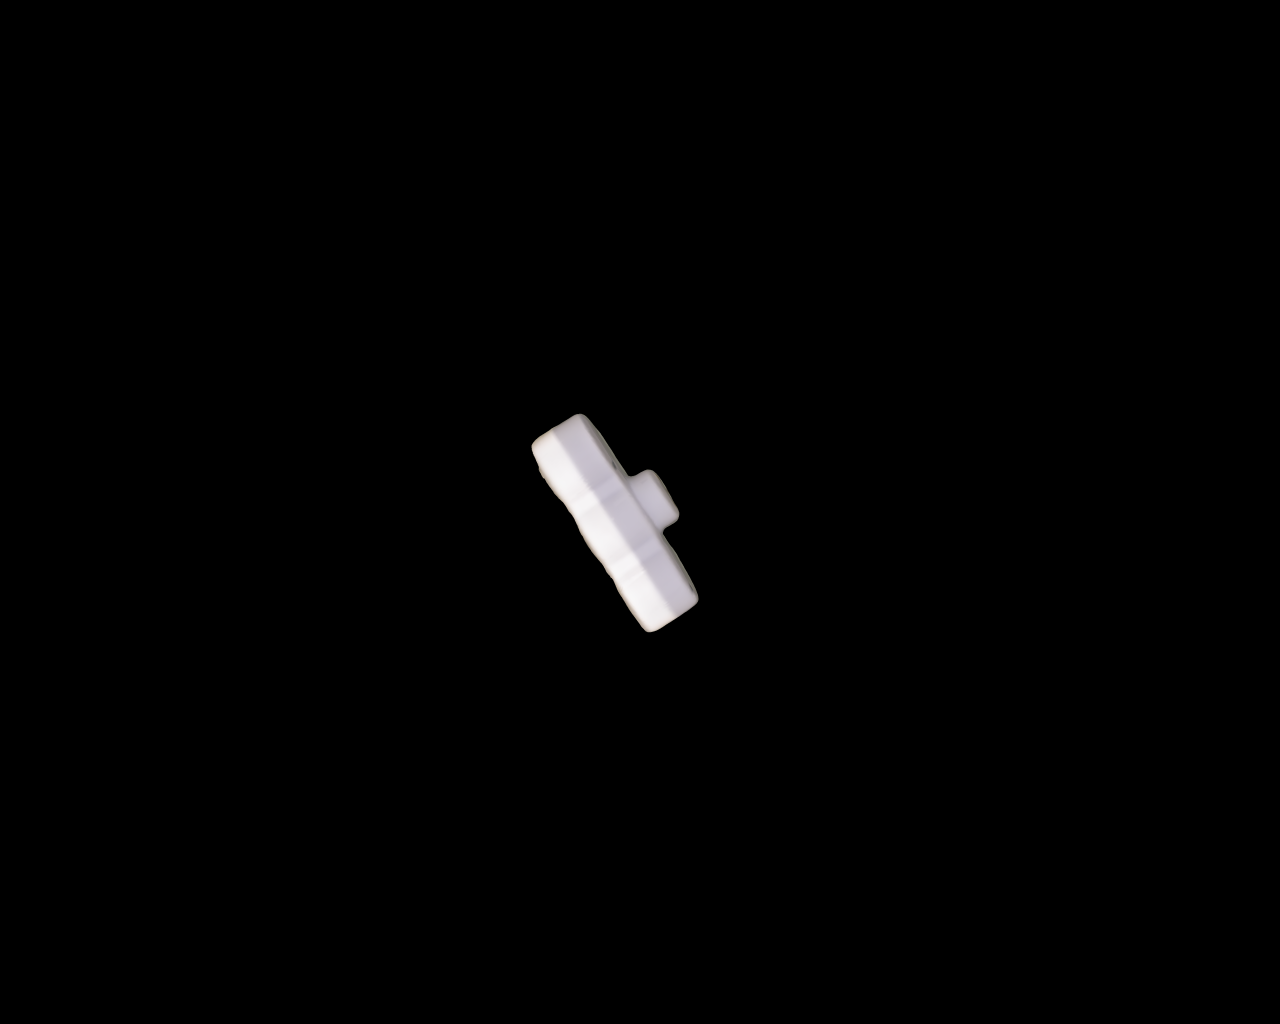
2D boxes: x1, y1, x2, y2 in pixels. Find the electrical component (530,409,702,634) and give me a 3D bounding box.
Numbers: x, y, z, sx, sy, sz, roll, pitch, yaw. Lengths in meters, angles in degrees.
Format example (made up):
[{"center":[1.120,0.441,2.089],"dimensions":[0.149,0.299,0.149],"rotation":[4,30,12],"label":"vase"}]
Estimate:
[{"center":[0.001,-0.003,0.650],"dimensions":[0.074,0.138,0.052],"rotation":[-32,4,2],"label":"electrical component"}]
